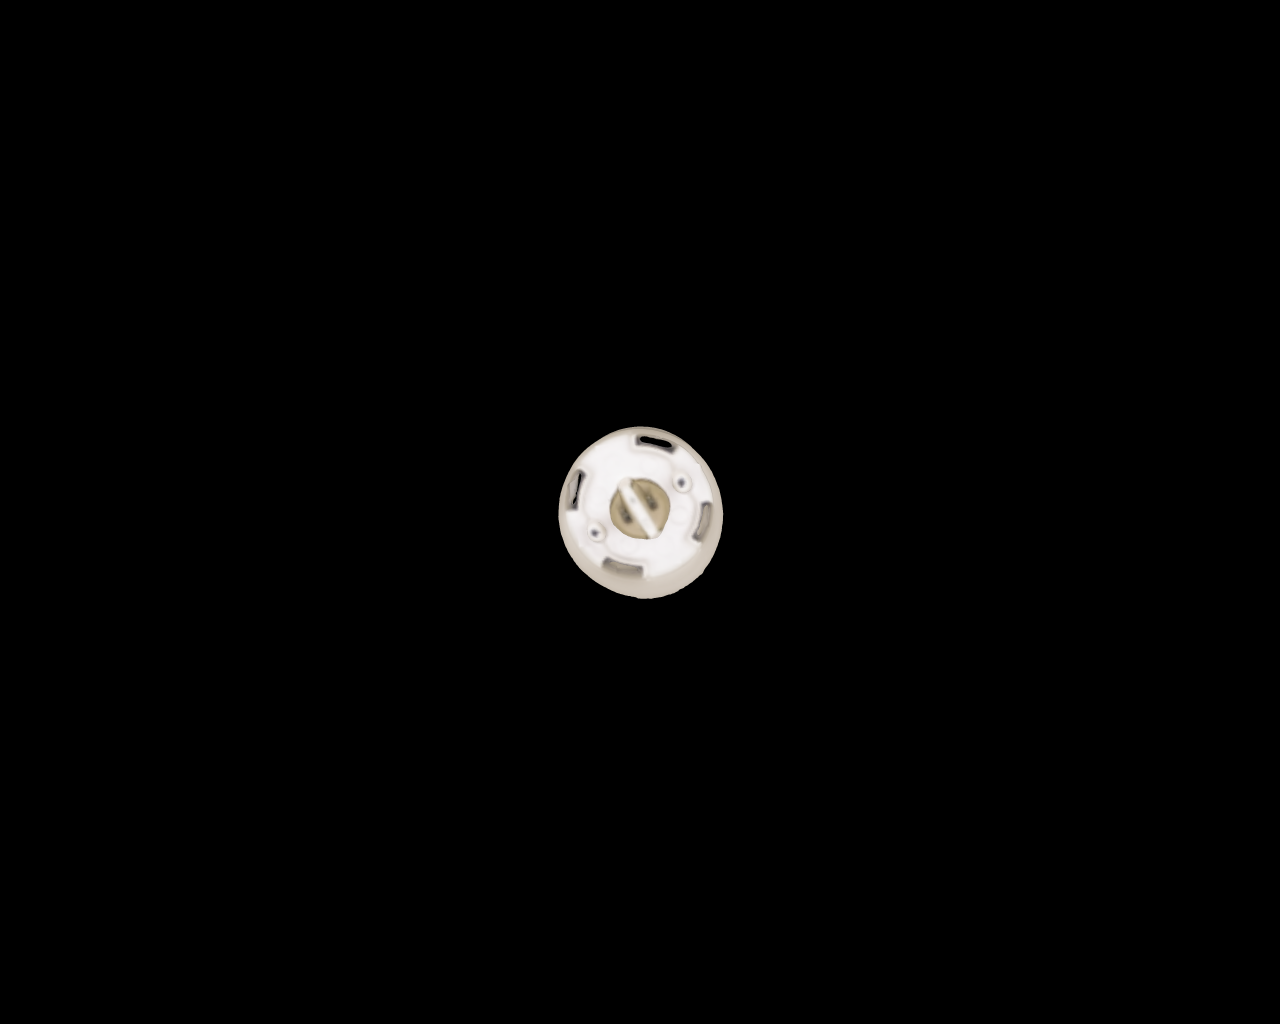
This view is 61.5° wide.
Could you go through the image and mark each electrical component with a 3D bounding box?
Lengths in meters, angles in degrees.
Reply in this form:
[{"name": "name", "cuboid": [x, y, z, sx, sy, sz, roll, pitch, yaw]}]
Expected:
[{"name": "electrical component", "cuboid": [0.001, -0.003, 0.650, 0.099, 0.099, 0.064, 0, 13, 0]}]
